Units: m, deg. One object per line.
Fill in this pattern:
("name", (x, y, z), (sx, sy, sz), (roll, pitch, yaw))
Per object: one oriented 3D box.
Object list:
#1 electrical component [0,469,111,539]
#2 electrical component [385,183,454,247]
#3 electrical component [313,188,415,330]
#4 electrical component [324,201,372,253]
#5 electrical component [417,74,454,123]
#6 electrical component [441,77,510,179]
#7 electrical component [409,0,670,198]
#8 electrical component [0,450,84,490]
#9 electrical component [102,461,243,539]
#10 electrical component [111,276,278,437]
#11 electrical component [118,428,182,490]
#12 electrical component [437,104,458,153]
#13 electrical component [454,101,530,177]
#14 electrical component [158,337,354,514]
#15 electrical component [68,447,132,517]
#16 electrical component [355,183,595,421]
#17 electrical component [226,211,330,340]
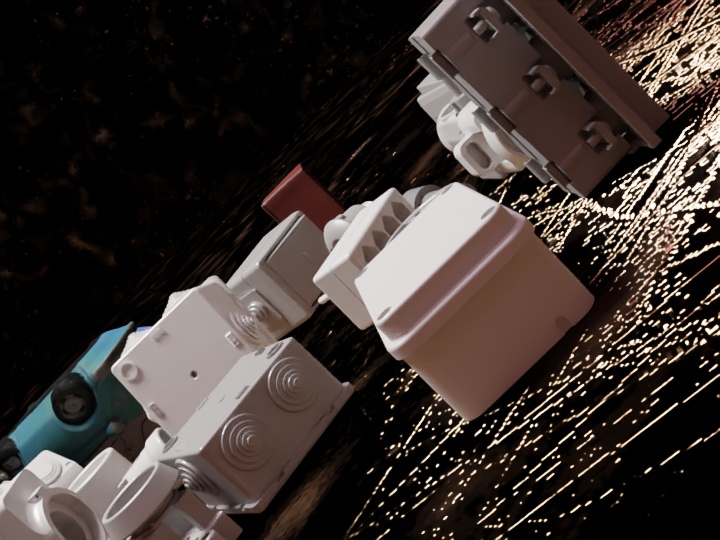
("electrical component", (-0.195, 0.175, 0.672), (0.056, 0.089, 0.050), (-43, 11, 11))
("electrical component", (0.048, -0.011, 0.573), (0.055, 0.047, 0.055), (-43, 11, 11))
("electrical component", (0.000, 0.000, 0.709), (0.076, 0.047, 0.083), (-35, 15, 40))
("electrical component", (0.007, -0.031, 0.813), (0.062, 0.048, 0.048), (-44, 9, -35))
("electrical component", (0.092, -0.150, 0.888), (0.061, 0.061, 0.096), (-48, 11, -15))
("electrical component", (0.086, -0.110, 0.721), (0.065, 0.076, 0.047), (-46, 11, -4))
("electrical component", (0.088, -0.098, 0.552), (0.063, 0.121, 0.078), (-47, 11, 3))
("electrical component", (-0.236, 0.182, 0.823), (0.080, 0.080, 0.051), (-32, 12, 49))
("electrical component", (-0.100, 0.134, 0.564), (0.048, 0.055, 0.066), (-52, 13, -32))
("electrical component", (-0.105, 0.066, 0.722), (0.100, 0.099, 0.048), (-43, -2, 10))
("electrical component", (-0.137, 0.137, 0.731), (0.046, 0.040, 0.040), (-50, 11, 5))
("electrical component", (0.101, -0.123, 0.797), (0.079, 0.044, 0.077), (-46, 11, -9))
("electrical component", (0.099, -0.093, 0.667), (0.078, 0.058, 0.057), (-45, 8, -4))
("electrical component", (-0.062, 0.088, 0.609), (0.099, 0.048, 0.100), (-51, 12, -26))
("electrical component", (-0.179, 0.161, 0.773), (0.055, 0.047, 0.055), (-43, 11, 11))
("electrical component", (0.046, 0.009, 0.484), (0.078, 0.057, 0.113), (-44, 11, 3))
("electrical component", (-0.060, 0.007, 0.865), (0.061, 0.062, 0.096), (-35, 15, 42))
